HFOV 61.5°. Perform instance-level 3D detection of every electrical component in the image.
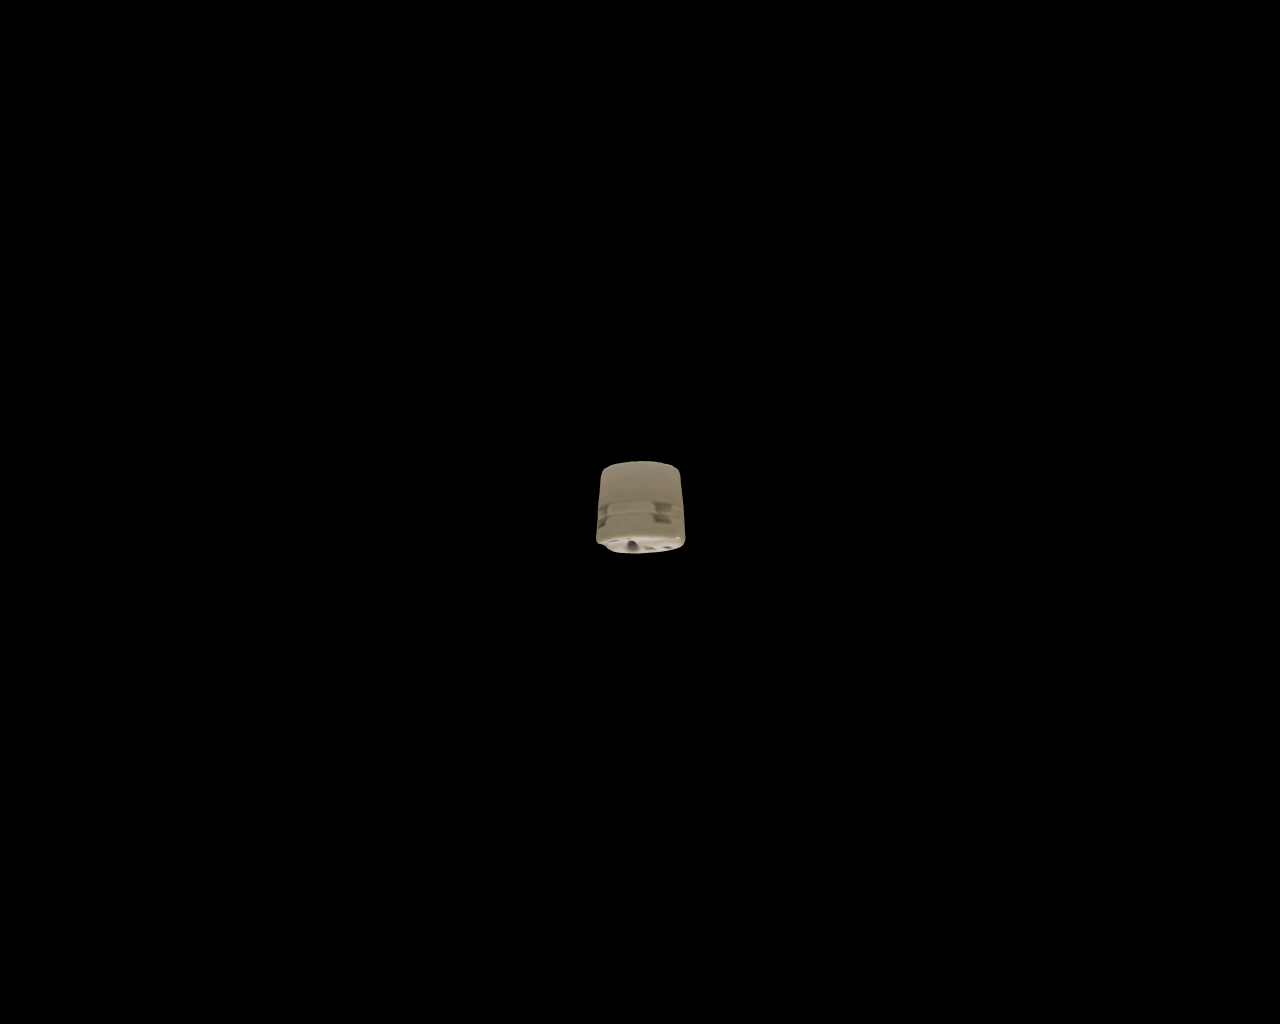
[{"bbox_3d":[0.001,-0.003,0.650,0.055,0.047,0.055,0,-12,0],"label":"electrical component"}]
